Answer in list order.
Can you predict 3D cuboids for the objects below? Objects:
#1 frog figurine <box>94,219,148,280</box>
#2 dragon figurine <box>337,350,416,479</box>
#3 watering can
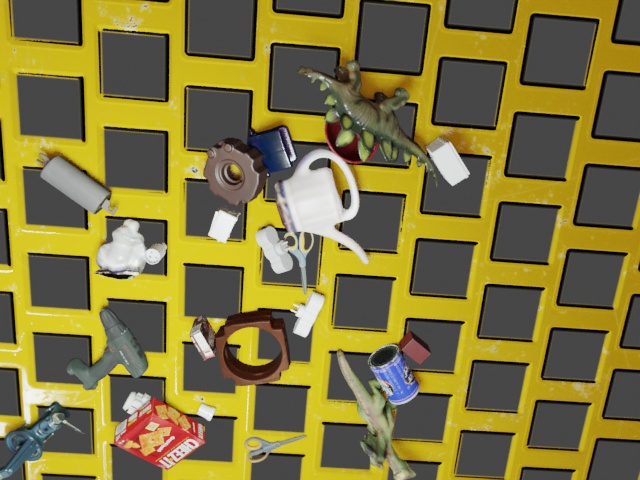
[{"bbox_3d":[-0.546,0.026,1.432,0.137,0.121,0.162,-2,70,8],"label":"frog figurine"},{"bbox_3d":[0.153,0.533,1.494,0.121,0.247,0.406,-33,105,14],"label":"dragon figurine"},{"bbox_3d":[0.004,-0.070,1.399,0.224,0.105,0.344,-15,104,4],"label":"watering can"}]
